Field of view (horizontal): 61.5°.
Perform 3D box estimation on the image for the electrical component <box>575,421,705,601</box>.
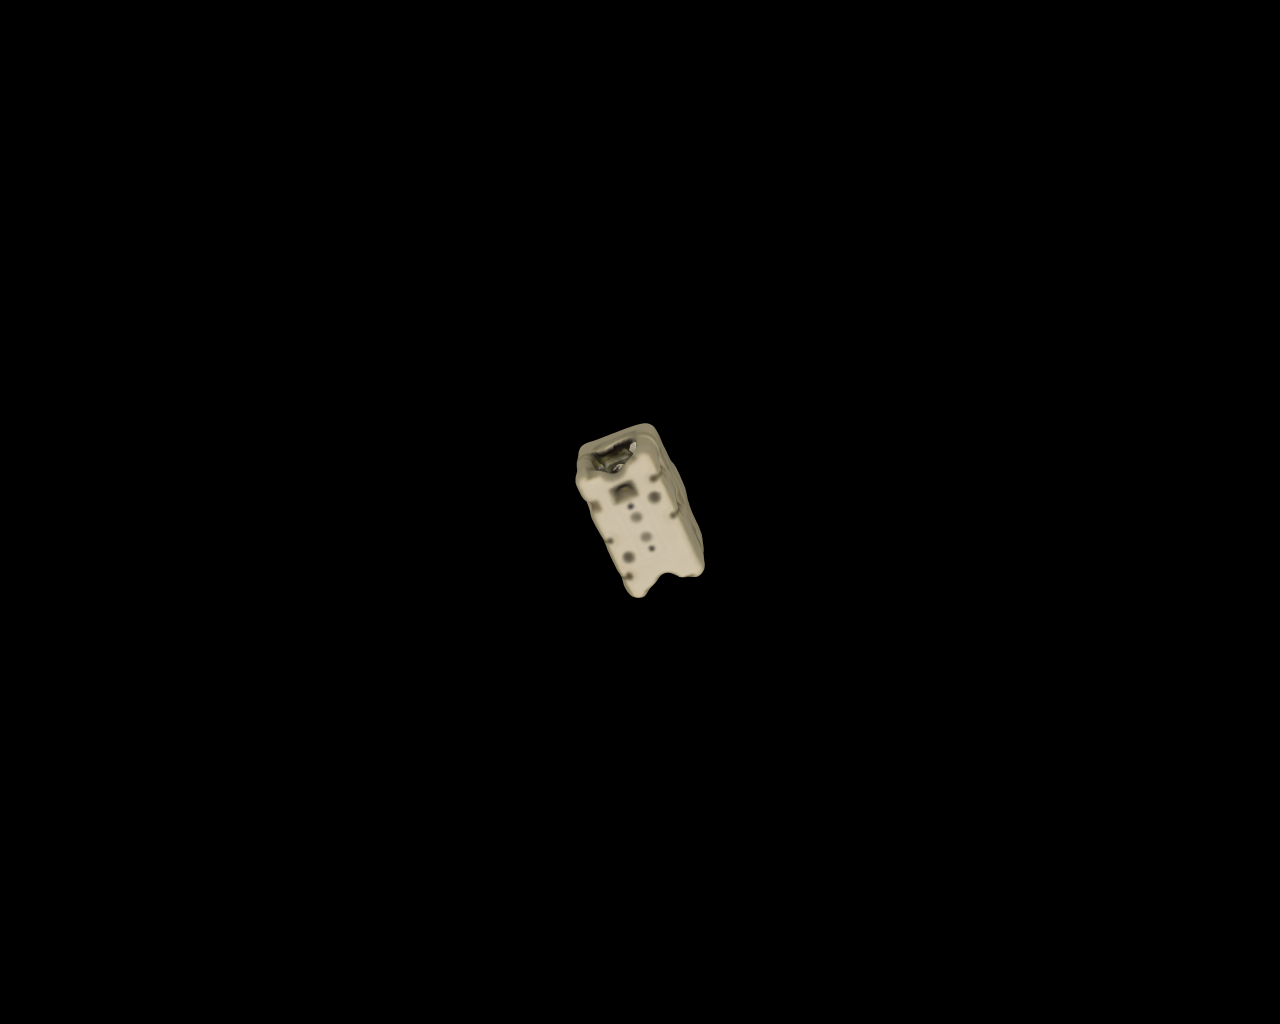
[{"bbox_3d":[0.001,-0.003,0.650,0.050,0.089,0.056,-20,24,9],"label":"electrical component"}]
